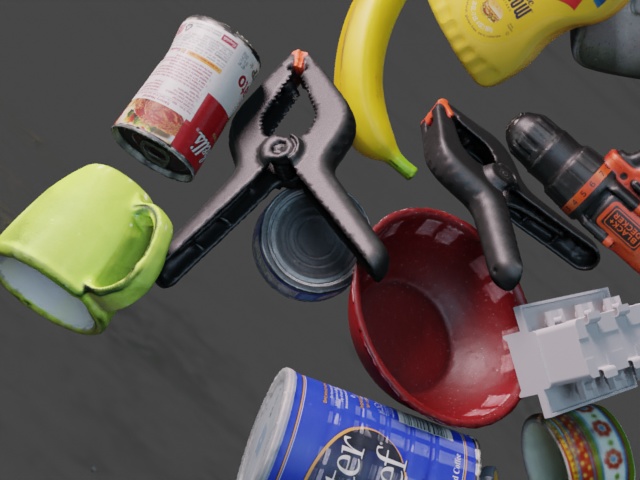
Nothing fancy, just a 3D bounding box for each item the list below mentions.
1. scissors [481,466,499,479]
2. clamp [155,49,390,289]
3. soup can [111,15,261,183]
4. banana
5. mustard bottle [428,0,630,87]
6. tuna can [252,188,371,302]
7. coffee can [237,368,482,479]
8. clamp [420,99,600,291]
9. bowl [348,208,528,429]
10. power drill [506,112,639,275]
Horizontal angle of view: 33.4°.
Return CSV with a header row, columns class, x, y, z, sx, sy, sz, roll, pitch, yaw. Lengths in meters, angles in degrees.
class,x,y,z,sx,sy,sz,roll,pitch,yaw
scissors,0.122,0.250,0.758,0.016,0.096,0.202,-1,109,14
clamp,-0.034,-0.050,0.759,0.165,0.036,0.210,-7,53,11
soup can,-0.095,-0.102,0.770,0.068,0.069,0.102,31,73,-4
banana,0.045,-0.145,0.827,0.069,0.037,0.198,11,77,-27
mustard bottle,0.180,-0.200,0.795,0.192,0.058,0.096,-30,87,27
tuna can,-0.005,0.001,0.784,0.086,0.034,0.086,2,78,-11
coffee can,0.024,0.158,0.720,0.140,0.103,0.103,21,75,-7
clamp,0.124,-0.032,0.788,0.171,0.039,0.120,49,32,17
bowl,0.076,0.061,0.761,0.161,0.055,0.162,15,61,-29
power drill,0.258,-0.078,0.800,0.184,0.057,0.188,43,113,4
